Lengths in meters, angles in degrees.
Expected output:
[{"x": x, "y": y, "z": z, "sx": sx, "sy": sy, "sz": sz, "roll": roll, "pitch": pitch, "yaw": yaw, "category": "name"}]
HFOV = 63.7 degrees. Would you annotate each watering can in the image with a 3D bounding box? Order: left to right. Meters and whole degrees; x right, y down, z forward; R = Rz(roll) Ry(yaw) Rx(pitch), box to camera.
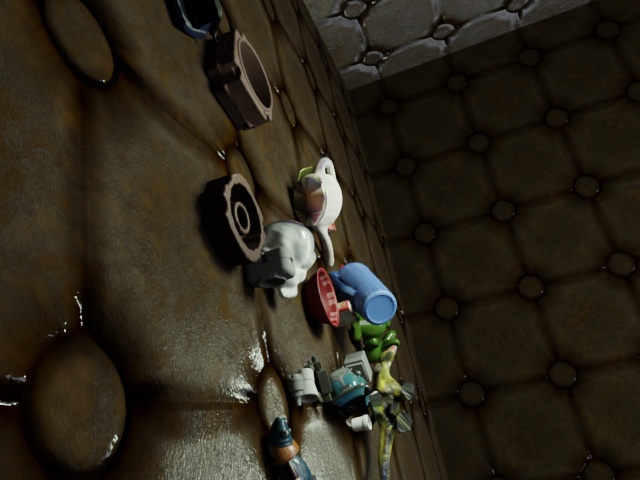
[{"x": 0.005, "y": -0.079, "z": 1.568, "sx": 0.225, "sy": 0.104, "sz": 0.347, "roll": -7, "pitch": 98, "yaw": -67, "category": "watering can"}]

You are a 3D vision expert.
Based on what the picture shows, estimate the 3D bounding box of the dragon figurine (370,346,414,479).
[{"x": 0.187, "y": 0.504, "z": 1.507, "sx": 0.238, "sy": 0.122, "sz": 0.418, "roll": 98, "pitch": 4, "yaw": -65, "category": "dragon figurine"}]

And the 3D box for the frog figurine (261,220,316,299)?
[{"x": -0.076, "y": 0.042, "z": 1.117, "sx": 0.136, "sy": 0.121, "sz": 0.163, "roll": 18, "pitch": 58, "yaw": -33, "category": "frog figurine"}]
